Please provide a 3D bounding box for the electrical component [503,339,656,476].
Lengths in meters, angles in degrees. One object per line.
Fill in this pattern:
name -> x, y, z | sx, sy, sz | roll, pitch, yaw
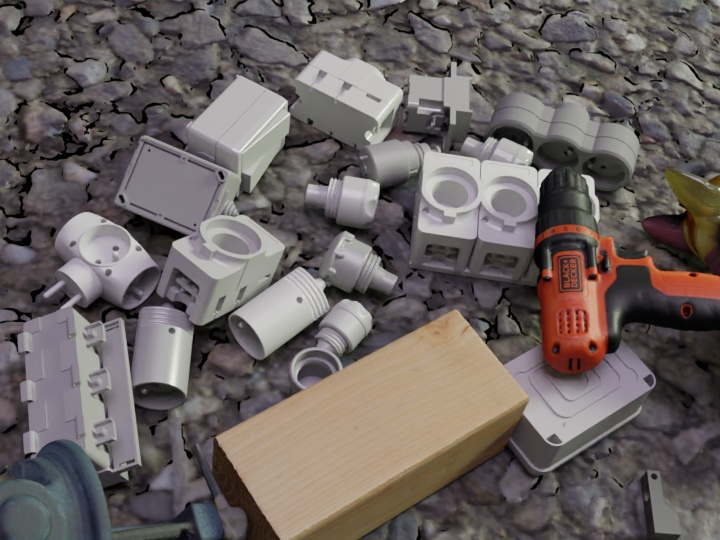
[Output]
electrical component -> 0.159, 0.097, 0.831 | 0.113, 0.057, 0.078 | -26, 62, -24

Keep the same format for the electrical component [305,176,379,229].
electrical component -> -0.016, -0.060, 0.928 | 0.062, 0.043, 0.043 | 10, 54, 0

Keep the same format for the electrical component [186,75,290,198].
electrical component -> -0.101, -0.120, 0.947 | 0.061, 0.061, 0.096 | 28, 56, 12

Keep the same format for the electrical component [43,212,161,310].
electrical component -> -0.214, 0.003, 0.854 | 0.077, 0.044, 0.079 | 36, 58, 17

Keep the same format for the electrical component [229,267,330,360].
electrical component -> -0.060, 0.031, 0.856 | 0.081, 0.043, 0.043 | -36, 66, -29

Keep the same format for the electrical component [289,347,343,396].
electrical component -> -0.035, 0.087, 0.817 | 0.040, 0.046, 0.040 | 4, 54, -5

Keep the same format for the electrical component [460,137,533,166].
electrical component -> 0.122, -0.100, 0.976 | 0.062, 0.043, 0.043 | 27, 55, 13

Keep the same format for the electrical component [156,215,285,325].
electrical component -> -0.108, -0.005, 0.848 | 0.050, 0.055, 0.089 | 37, 34, 18

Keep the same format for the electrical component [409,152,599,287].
electrical component -> 0.123, -0.044, 0.924 | 0.150, 0.061, 0.089 | 9, 54, -2

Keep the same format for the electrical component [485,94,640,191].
electrical component -> 0.192, -0.130, 1.001 | 0.138, 0.052, 0.073 | 19, 54, 6

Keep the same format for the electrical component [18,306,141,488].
electrical component -> -0.206, 0.093, 0.772 | 0.079, 0.063, 0.121 | -20, 57, 7

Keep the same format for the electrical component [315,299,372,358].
electrical component -> -0.019, 0.053, 0.852 | 0.035, 0.035, 0.061 | 33, 60, 16

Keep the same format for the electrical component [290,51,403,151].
electrical component -> -0.011, -0.157, 0.994 | 0.089, 0.050, 0.055 | 28, 56, 12

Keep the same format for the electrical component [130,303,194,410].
electrical component -> -0.151, 0.061, 0.822 | 0.043, 0.043, 0.081 | 4, 54, -5

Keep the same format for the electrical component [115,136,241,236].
electrical component -> -0.143, -0.063, 0.894 | 0.096, 0.061, 0.061 | 23, 92, 5

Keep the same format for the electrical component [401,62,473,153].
electrical component -> 0.071, -0.153, 1.008 | 0.064, 0.042, 0.081 | 6, 54, -2

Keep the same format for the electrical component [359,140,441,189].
electrical component -> 0.035, -0.097, 0.963 | 0.078, 0.040, 0.040 | -15, 58, -18

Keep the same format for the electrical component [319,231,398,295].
electrical component -> 0.000, 0.000, 0.887 | 0.062, 0.048, 0.048 | 26, 55, 2
